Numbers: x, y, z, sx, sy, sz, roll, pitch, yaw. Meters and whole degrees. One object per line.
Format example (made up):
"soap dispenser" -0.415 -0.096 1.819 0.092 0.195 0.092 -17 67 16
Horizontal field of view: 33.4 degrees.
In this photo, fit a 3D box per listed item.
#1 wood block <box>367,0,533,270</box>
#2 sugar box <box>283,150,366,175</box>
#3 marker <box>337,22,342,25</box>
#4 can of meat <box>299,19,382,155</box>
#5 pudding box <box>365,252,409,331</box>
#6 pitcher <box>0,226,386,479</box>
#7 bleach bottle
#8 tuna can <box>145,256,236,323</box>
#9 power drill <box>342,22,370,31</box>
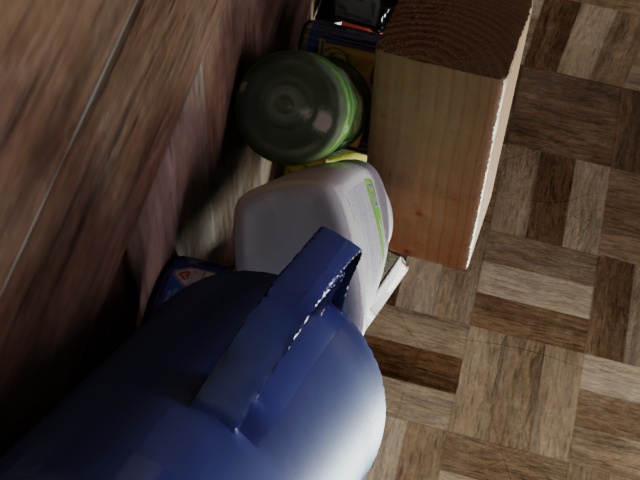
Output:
"wood block" 0.090 -0.082 0.792 0.206 0.090 0.090 91 18 -52
"sugar box" -0.006 0.001 0.943 0.093 0.048 0.176 -17 123 -55
"marker" 0.009 -0.159 0.952 0.121 0.020 0.020 91 13 -51
"can of meat" 0.022 -0.123 0.871 0.057 0.084 0.102 -64 166 -68
"pudding box" 0.025 0.047 1.126 0.113 0.090 0.039 -53 149 -9
"pitcher" -0.050 0.091 0.421 0.242 0.145 0.149 -44 120 -75
"bleach bottle" 0.011 0.001 0.684 0.250 0.068 0.102 -30 113 -77
"tuna can" -0.072 0.052 0.587 0.086 0.034 0.086 15 89 -85
"power drill" 0.037 -0.190 1.028 0.188 0.057 0.184 95 9 -71
